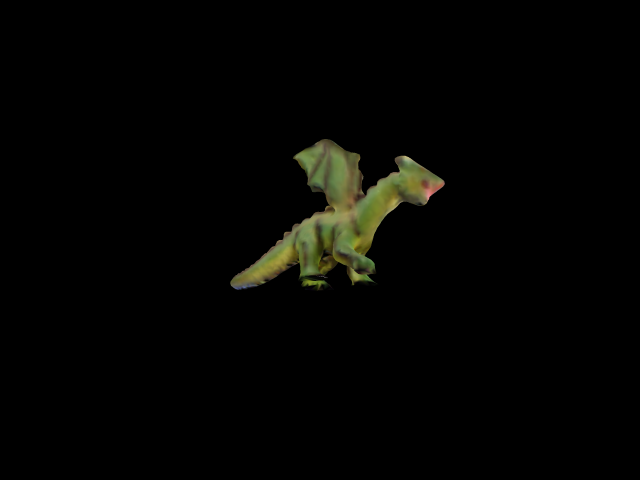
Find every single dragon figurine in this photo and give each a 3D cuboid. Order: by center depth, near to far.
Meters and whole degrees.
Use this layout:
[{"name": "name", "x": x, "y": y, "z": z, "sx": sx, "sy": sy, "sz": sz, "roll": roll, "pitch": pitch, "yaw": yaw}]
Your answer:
[{"name": "dragon figurine", "x": 0.003, "y": -0.043, "z": 0.850, "sx": 0.409, "sy": 0.245, "sz": 0.121, "roll": -6, "pitch": -13, "yaw": 31}]
